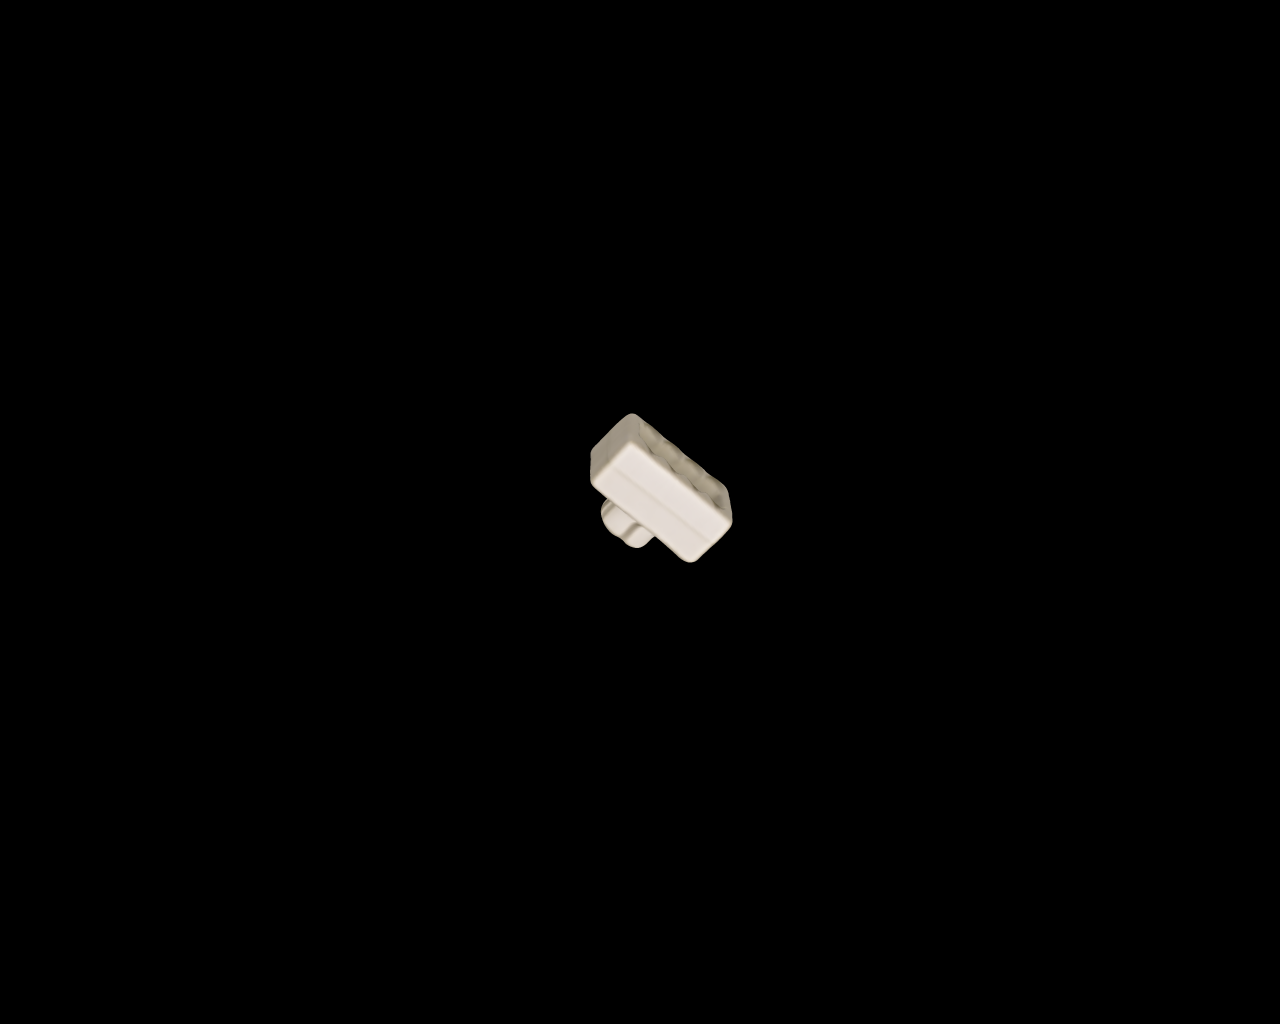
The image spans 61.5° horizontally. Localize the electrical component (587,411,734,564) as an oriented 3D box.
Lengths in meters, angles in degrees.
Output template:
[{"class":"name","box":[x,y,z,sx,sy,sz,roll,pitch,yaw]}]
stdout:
[{"class":"electrical component","box":[0.001,-0.003,0.650,0.083,0.075,0.047,38,22,-18]}]
